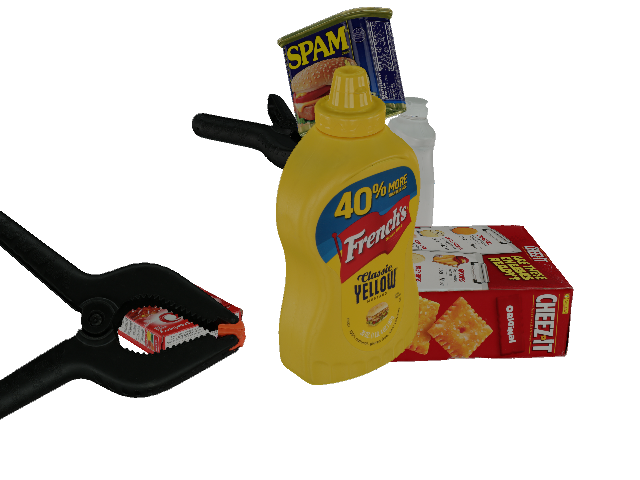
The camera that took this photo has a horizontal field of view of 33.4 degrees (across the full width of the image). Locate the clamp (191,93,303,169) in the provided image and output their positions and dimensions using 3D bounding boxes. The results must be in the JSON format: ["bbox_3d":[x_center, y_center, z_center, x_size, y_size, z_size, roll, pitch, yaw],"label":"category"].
[{"bbox_3d":[-0.047,-0.103,1.086,0.120,0.039,0.172,-21,37,-30],"label":"clamp"}]

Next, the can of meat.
[{"bbox_3d":[0.018,-0.137,0.886,0.102,0.084,0.057,-12,-2,43],"label":"can of meat"}]

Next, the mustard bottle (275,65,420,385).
[{"bbox_3d":[0.018,-0.012,0.643,0.096,0.192,0.058,-20,34,-32],"label":"mustard bottle"}]

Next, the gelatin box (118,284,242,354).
[{"bbox_3d":[-0.125,0.072,0.953,0.089,0.030,0.073,-17,28,-39],"label":"gelatin box"}]

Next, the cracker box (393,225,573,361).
[{"bbox_3d":[0.091,0.044,0.931,0.213,0.072,0.164,-1,19,-4],"label":"cracker box"}]

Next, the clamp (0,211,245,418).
[{"bbox_3d":[-0.158,0.050,0.741,0.210,0.164,0.036,-3,-18,-3],"label":"clamp"}]

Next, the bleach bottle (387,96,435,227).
[{"bbox_3d":[0.095,-0.038,1.230,0.068,0.251,0.103,-2,22,-24],"label":"bleach bottle"}]
